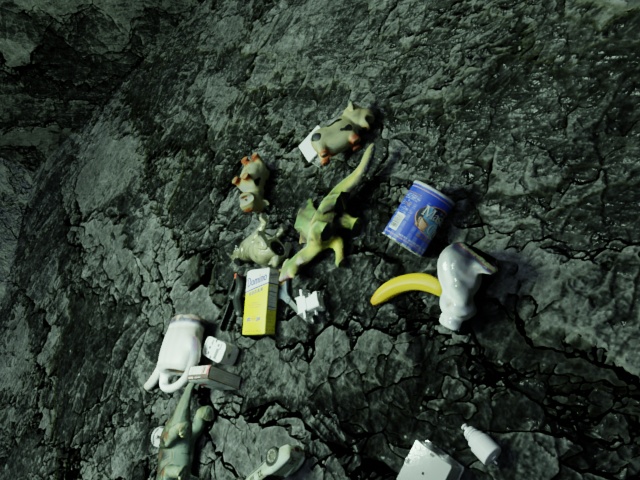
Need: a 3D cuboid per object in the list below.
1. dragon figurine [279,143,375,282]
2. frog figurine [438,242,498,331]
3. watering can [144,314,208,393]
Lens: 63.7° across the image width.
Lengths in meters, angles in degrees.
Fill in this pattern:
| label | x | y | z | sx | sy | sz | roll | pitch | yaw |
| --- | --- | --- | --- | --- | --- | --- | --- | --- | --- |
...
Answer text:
| label | x | y | z | sx | sy | sz | roll | pitch | yaw |
| --- | --- | --- | --- | --- | --- | --- | --- | --- | --- |
| dragon figurine | 0.004 | -0.069 | 1.363 | 0.243 | 0.121 | 0.413 | 11 | 74 | 54 |
| frog figurine | 0.268 | 0.089 | 1.015 | 0.158 | 0.122 | 0.139 | -57 | 9 | 16 |
| watering can | -0.433 | 0.339 | 1.528 | 0.343 | 0.103 | 0.229 | -25 | 47 | 48 |
